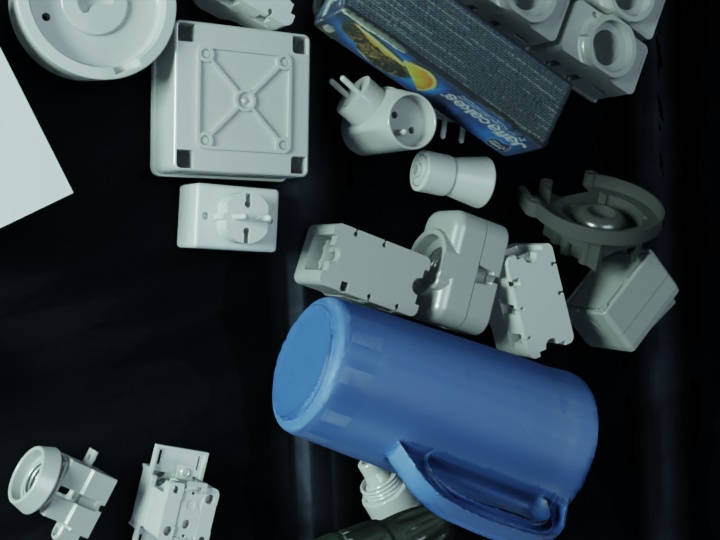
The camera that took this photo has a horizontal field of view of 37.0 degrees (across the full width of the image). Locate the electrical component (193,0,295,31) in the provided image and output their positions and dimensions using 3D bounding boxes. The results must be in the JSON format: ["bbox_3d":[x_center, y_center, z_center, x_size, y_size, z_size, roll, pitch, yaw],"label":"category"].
[{"bbox_3d":[-0.092,-0.217,0.793,0.089,0.056,0.050,25,80,-28],"label":"electrical component"}]

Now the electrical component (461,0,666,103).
[{"bbox_3d":[0.176,-0.238,0.939,0.186,0.060,0.105,26,79,-27],"label":"electrical component"}]

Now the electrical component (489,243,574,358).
[{"bbox_3d":[0.139,0.025,0.930,0.050,0.056,0.089,-20,101,-27],"label":"electrical component"}]

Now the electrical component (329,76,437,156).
[{"bbox_3d":[0.009,-0.125,0.841,0.079,0.077,0.044,39,74,-24],"label":"electrical component"}]

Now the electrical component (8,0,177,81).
[{"bbox_3d":[-0.188,-0.181,0.738,0.108,0.060,0.108,-1,92,-29],"label":"electrical component"}]

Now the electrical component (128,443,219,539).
[{"bbox_3d":[-0.133,0.171,0.779,0.042,0.064,0.081,15,84,-30],"label":"electrical component"}]

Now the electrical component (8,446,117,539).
[{"bbox_3d":[-0.209,0.152,0.747,0.055,0.048,0.066,34,75,-34],"label":"electrical component"}]

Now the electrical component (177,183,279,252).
[{"bbox_3d":[-0.090,-0.038,0.789,0.066,0.077,0.047,3,90,-29],"label":"electrical component"}]

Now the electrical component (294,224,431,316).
[{"bbox_3d":[0.000,0.000,0.852,0.089,0.056,0.050,20,81,-27],"label":"electrical component"}]

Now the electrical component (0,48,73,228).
[{"bbox_3d":[-0.266,-0.097,0.697,0.089,0.062,0.150,-31,106,-25],"label":"electrical component"}]

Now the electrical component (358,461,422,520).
[{"bbox_3d":[0.020,0.180,0.877,0.043,0.043,0.062,-37,107,-23],"label":"electrical component"}]

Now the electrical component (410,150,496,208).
[{"bbox_3d":[0.075,-0.078,0.901,0.065,0.044,0.044,8,88,-24],"label":"electrical component"}]

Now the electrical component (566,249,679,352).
[{"bbox_3d":[0.243,0.024,0.985,0.096,0.062,0.061,-48,113,-19],"label":"electrical component"}]

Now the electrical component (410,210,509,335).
[{"bbox_3d":[0.078,0.001,0.896,0.059,0.054,0.095,18,83,-28],"label":"electrical component"}]

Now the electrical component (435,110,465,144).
[{"bbox_3d":[0.082,-0.145,0.898,0.066,0.047,0.076,9,87,-29],"label":"electrical component"}]

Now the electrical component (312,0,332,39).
[{"bbox_3d":[-0.008,-0.209,0.851,0.046,0.040,0.040,-38,109,-29],"label":"electrical component"}]

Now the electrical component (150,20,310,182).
[{"bbox_3d":[-0.096,-0.122,0.794,0.109,0.056,0.108,0,92,-29],"label":"electrical component"}]
